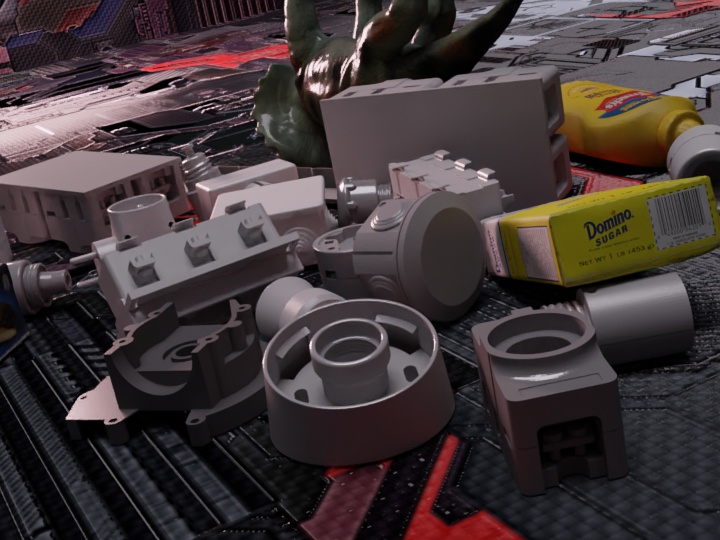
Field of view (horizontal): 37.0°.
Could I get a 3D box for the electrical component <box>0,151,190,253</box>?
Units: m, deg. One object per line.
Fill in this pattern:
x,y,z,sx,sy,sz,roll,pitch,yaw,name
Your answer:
-0.262,-0.068,1.034,0.186,0.060,0.105,9,27,45,electrical component

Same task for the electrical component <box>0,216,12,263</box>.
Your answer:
-0.337,-0.010,0.912,0.062,0.061,0.096,-13,19,-5,electrical component

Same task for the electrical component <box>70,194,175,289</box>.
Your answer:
-0.172,-0.008,0.791,0.079,0.077,0.043,-19,20,-21,electrical component

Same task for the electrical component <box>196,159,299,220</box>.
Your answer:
-0.087,-0.059,0.932,0.083,0.047,0.076,-19,21,-23,electrical component

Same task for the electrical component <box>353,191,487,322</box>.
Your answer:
0.039,-0.009,0.674,0.051,0.080,0.080,1,22,44,electrical component

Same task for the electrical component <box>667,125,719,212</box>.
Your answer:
0.250,-0.070,0.769,0.055,0.055,0.047,-6,24,15,electrical component

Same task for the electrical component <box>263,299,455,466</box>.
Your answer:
-0.002,0.061,0.558,0.099,0.064,0.099,-7,33,4,electrical component

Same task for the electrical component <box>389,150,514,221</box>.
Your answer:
0.063,-0.044,0.783,0.079,0.063,0.121,-16,20,-14,electrical component

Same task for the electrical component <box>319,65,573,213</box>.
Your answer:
0.072,-0.102,0.877,0.186,0.105,0.060,-1,21,26,electrical component

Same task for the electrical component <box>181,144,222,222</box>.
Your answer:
-0.140,-0.077,0.976,0.040,0.078,0.040,-24,14,6,electrical component

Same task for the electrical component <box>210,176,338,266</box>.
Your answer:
-0.067,-0.033,0.846,0.100,0.048,0.099,-10,19,2,electrical component

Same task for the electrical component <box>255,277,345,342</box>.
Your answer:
-0.032,0.031,0.652,0.045,0.045,0.055,-21,22,-26,electrical component

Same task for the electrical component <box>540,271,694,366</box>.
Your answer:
0.130,0.029,0.569,0.081,0.043,0.043,-11,19,1,electrical component

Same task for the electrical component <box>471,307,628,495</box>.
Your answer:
0.086,0.055,0.503,0.050,0.055,0.089,-12,19,-1,electrical component

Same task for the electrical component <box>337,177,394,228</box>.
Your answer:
0.013,-0.052,0.864,0.062,0.048,0.048,-4,19,-1,electrical component

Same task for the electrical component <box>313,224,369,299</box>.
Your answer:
0.000,0.000,0.717,0.055,0.047,0.055,-10,19,4,electrical component

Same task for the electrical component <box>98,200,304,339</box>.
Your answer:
-0.109,0.003,0.725,0.121,0.063,0.078,-22,-19,-27,electrical component

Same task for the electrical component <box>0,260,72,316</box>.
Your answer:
-0.255,0.013,0.829,0.062,0.043,0.043,-9,19,4,electrical component
